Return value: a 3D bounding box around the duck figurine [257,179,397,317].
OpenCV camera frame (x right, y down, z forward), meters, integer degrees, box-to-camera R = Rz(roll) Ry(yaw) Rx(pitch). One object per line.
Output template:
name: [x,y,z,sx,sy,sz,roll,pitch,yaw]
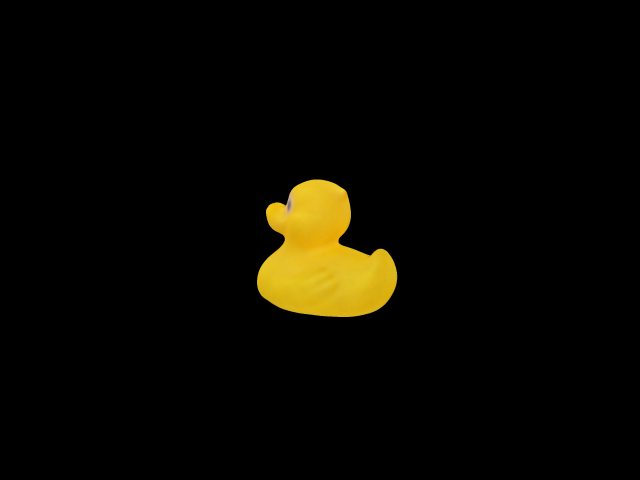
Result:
duck figurine: [0.004,0.001,0.400,0.104,0.086,0.078,9,19,29]
